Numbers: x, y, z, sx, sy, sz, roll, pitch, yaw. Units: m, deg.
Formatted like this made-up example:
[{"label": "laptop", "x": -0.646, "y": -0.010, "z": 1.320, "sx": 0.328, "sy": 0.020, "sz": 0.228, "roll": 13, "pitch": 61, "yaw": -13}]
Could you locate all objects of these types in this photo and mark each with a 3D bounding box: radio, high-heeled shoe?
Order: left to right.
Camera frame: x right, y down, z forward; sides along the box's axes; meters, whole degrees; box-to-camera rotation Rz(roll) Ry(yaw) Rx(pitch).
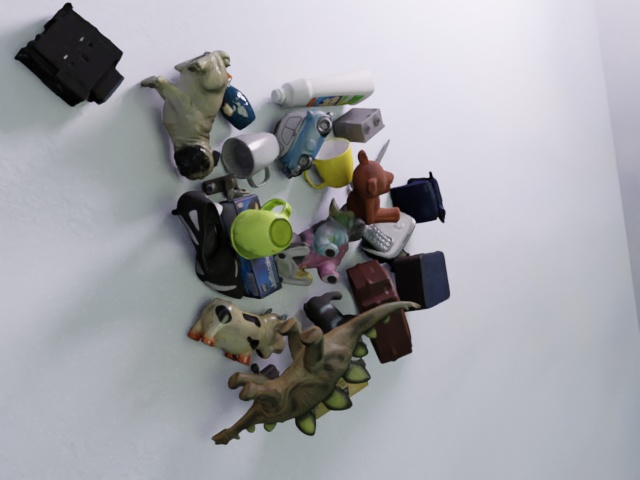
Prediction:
[{"label": "high-heeled shoe", "x": -0.178, "y": 0.016, "z": 0.966, "sx": 0.086, "sy": 0.145, "sz": 0.248, "roll": -51, "pitch": 120, "yaw": -30}, {"label": "radio", "x": 0.255, "y": 0.097, "z": 1.327, "sx": 0.229, "sy": 0.073, "sz": 0.131, "roll": -3, "pitch": 85, "yaw": -64}]

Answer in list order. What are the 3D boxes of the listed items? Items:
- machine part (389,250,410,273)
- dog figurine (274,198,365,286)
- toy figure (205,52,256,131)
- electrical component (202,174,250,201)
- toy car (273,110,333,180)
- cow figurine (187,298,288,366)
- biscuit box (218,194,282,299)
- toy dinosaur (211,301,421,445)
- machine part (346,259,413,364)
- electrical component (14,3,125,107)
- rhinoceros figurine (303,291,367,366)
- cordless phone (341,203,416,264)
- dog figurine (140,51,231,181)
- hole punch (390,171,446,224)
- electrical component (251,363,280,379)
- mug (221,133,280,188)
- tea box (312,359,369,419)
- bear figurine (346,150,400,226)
[{"label": "machine part", "x": 0.226, "y": 0.080, "z": 1.421, "sx": 0.138, "sy": 0.039, "sz": 0.084, "roll": 51, "pitch": 49, "yaw": -28}, {"label": "dog figurine", "x": -0.002, "y": -0.004, "z": 1.165, "sx": 0.219, "sy": 0.192, "sz": 0.108, "roll": -73, "pitch": 158, "yaw": -55}, {"label": "toy figure", "x": -0.183, "y": -0.283, "z": 1.025, "sx": 0.058, "sy": 0.064, "sz": 0.154, "roll": -32, "pitch": 112, "yaw": 6}, {"label": "electrical component", "x": -0.177, "y": -0.096, "z": 1.006, "sx": 0.078, "sy": 0.102, "sz": 0.045, "roll": -19, "pitch": 102, "yaw": -15}, {"label": "toy car", "x": -0.049, "y": -0.214, "z": 1.132, "sx": 0.103, "sy": 0.109, "sz": 0.161, "roll": 31, "pitch": 79, "yaw": -14}, {"label": "cow figurine", "x": -0.144, "y": 0.173, "z": 1.042, "sx": 0.194, "sy": 0.086, "sz": 0.127, "roll": 36, "pitch": 72, "yaw": -36}, {"label": "biscuit box", "x": -0.137, "y": 0.014, "z": 1.062, "sx": 0.063, "sy": 0.059, "sz": 0.202, "roll": -25, "pitch": 107, "yaw": -41}, {"label": "toy dinosaur", "x": -0.005, "y": 0.240, "z": 1.024, "sx": 0.471, "sy": 0.105, "sz": 0.198, "roll": -39, "pitch": 120, "yaw": -7}, {"label": "machine part", "x": 0.136, "y": 0.158, "z": 1.220, "sx": 0.087, "sy": 0.201, "sz": 0.201, "roll": -18, "pitch": 107, "yaw": -2}, {"label": "electrical component", "x": -0.379, "y": -0.279, "z": 0.841, "sx": 0.134, "sy": 0.058, "sz": 0.115, "roll": 42, "pitch": 64, "yaw": -34}, {"label": "rhinoceros figurine", "x": 0.039, "y": 0.199, "z": 1.159, "sx": 0.112, "sy": 0.073, "sz": 0.190, "roll": -17, "pitch": 63, "yaw": -43}, {"label": "cordless phone", "x": 0.132, "y": -0.042, "z": 1.314, "sx": 0.184, "sy": 0.089, "sz": 0.146, "roll": 42, "pitch": 61, "yaw": -13}, {"label": "dog figurine", "x": -0.205, "y": -0.219, "z": 0.955, "sx": 0.172, "sy": 0.121, "sz": 0.190, "roll": -26, "pitch": 116, "yaw": -4}, {"label": "hole punch", "x": 0.254, "y": -0.100, "z": 1.400, "sx": 0.092, "sy": 0.116, "sz": 0.142, "roll": -24, "pitch": 105, "yaw": -32}, {"label": "electrical component", "x": -0.110, "y": 0.288, "z": 1.110, "sx": 0.063, "sy": 0.021, "sz": 0.094, "roll": -33, "pitch": 111, "yaw": -39}, {"label": "mug", "x": -0.124, "y": -0.164, "z": 1.064, "sx": 0.107, "sy": 0.081, "sz": 0.109, "roll": -38, "pitch": 109, "yaw": -47}, {"label": "tea box", "x": 0.014, "y": 0.314, "z": 1.177, "sx": 0.169, "sy": 0.098, "sz": 0.068, "roll": -19, "pitch": 103, "yaw": -44}, {"label": "bear figurine", "x": 0.124, "y": -0.115, "z": 1.191, "sx": 0.132, "sy": 0.195, "sz": 0.120, "roll": -11, "pitch": 66, "yaw": -14}]
